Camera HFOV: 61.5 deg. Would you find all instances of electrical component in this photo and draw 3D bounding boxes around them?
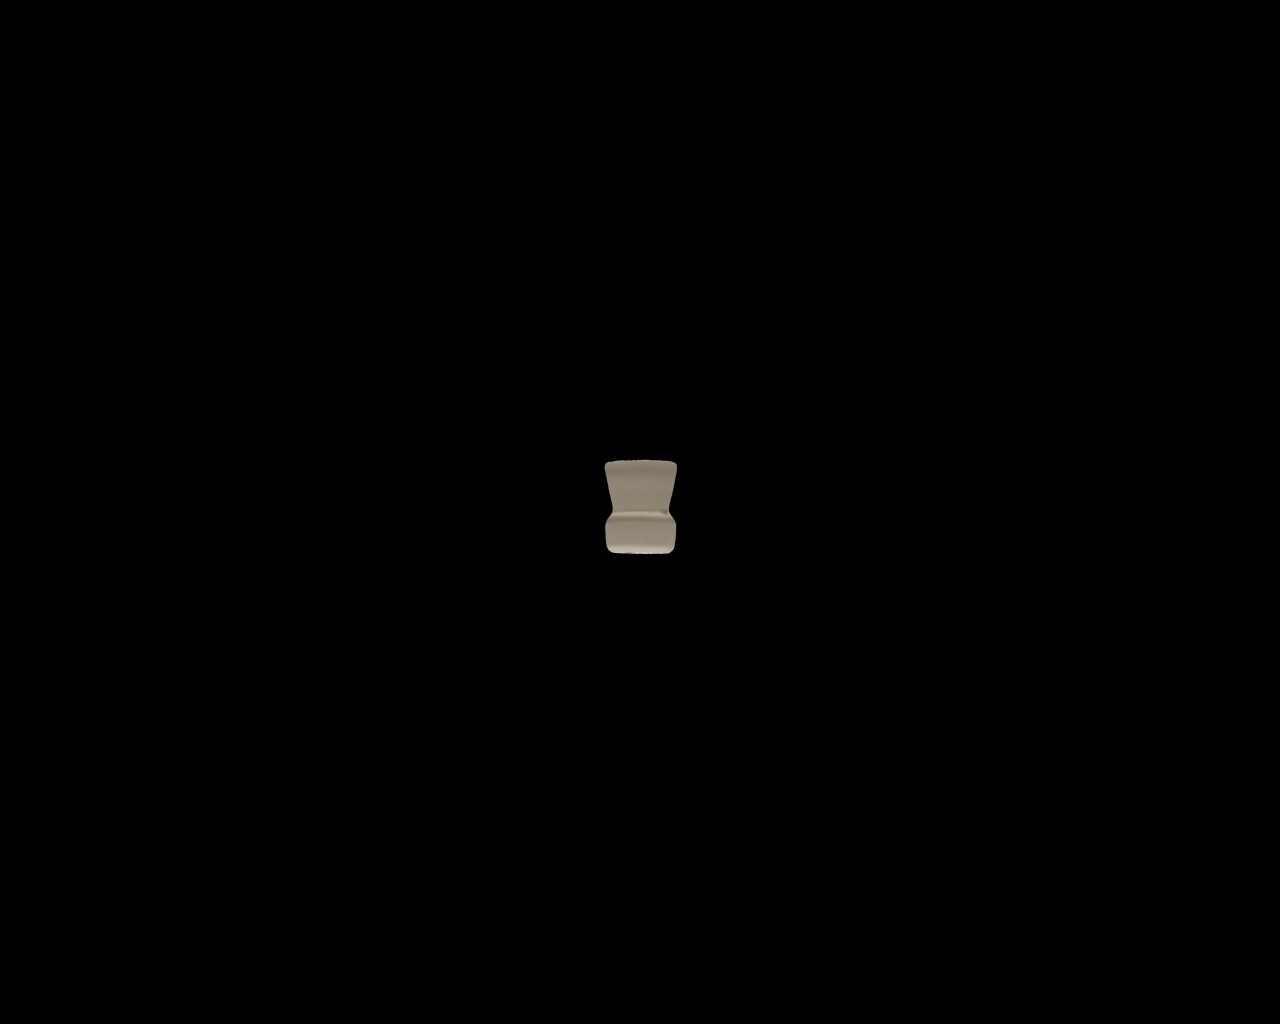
[{"bbox_3d":[0.001,-0.003,0.650,0.045,0.055,0.045,0,-2,0],"label":"electrical component"}]
